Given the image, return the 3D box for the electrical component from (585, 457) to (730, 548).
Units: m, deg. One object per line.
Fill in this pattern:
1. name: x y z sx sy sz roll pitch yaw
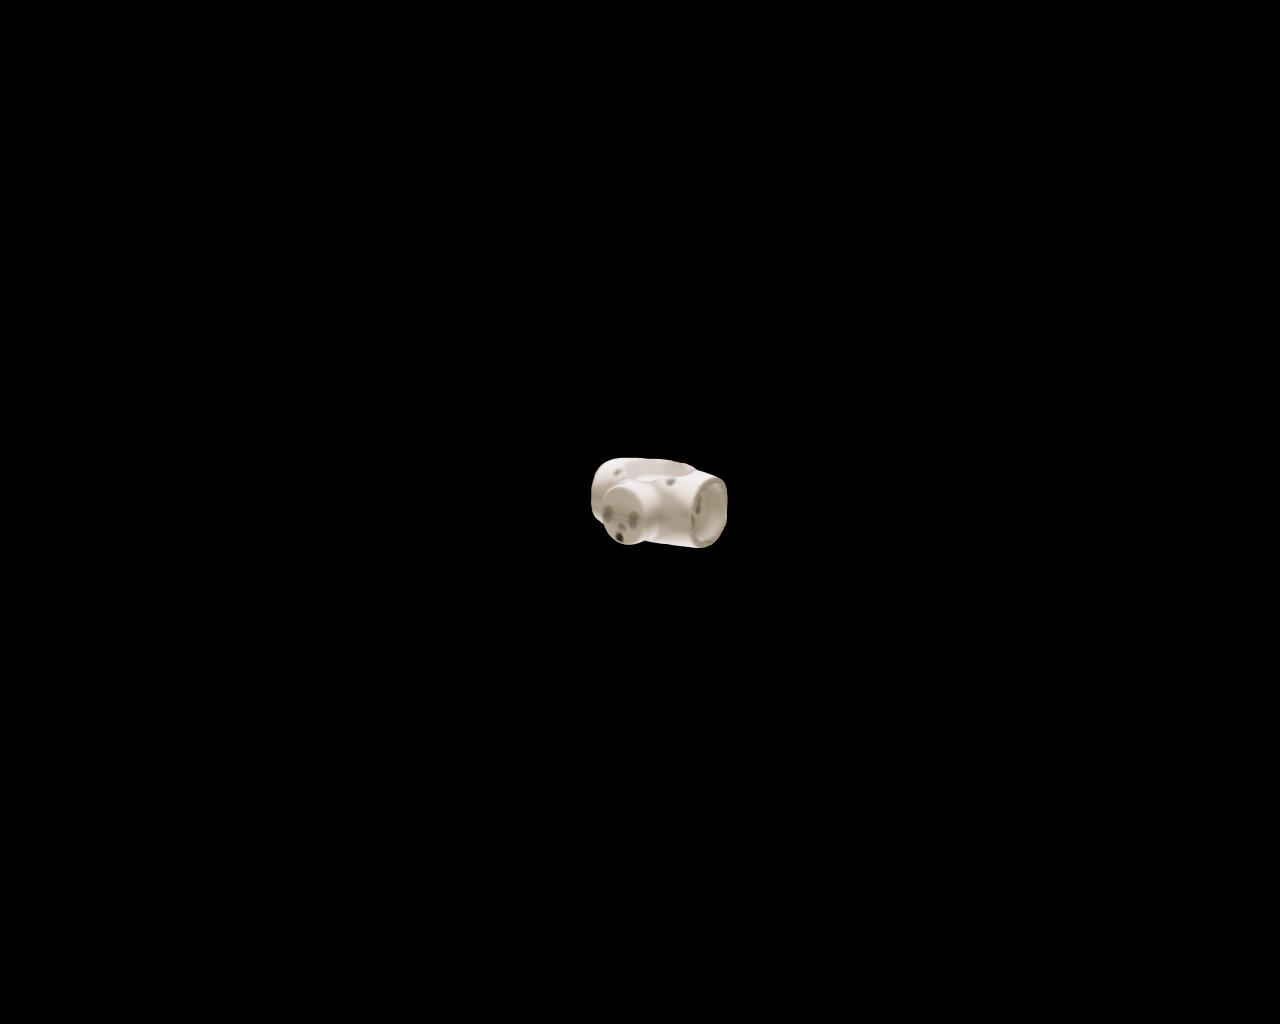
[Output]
1. electrical component: 0.001 -0.003 0.650 0.077 0.044 0.079 14 22 36
